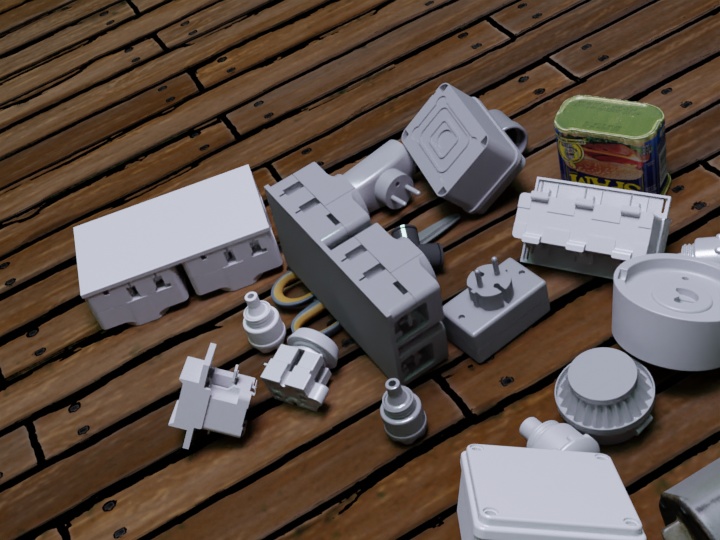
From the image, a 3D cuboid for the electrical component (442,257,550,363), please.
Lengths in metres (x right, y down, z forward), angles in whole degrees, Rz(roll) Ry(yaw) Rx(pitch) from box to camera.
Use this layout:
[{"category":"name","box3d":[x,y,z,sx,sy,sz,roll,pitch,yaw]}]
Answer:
[{"category":"electrical component","box3d":[0.112,0.021,0.909,0.083,0.075,0.047,-35,45,-17]}]

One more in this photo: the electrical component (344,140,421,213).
[{"category":"electrical component","box3d":[0.026,-0.084,1.069,0.077,0.044,0.079,-38,46,-20]}]

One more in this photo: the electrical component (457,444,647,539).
[{"category":"electrical component","box3d":[0.124,0.168,0.723,0.109,0.056,0.108,4,17,-1]}]

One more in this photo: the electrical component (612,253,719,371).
[{"category":"electrical component","box3d":[0.251,0.038,0.849,0.108,0.060,0.108,1,28,-1]}]

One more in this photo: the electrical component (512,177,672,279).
[{"category":"electrical component","box3d":[0.200,-0.036,0.938,0.121,0.063,0.078,12,91,28]}]

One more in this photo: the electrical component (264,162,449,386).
[{"category":"electrical component","box3d":[0.000,0.000,0.929,0.060,0.105,0.186,-32,53,-16]}]

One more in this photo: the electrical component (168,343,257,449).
[{"category":"electrical component","box3d":[-0.122,0.109,0.901,0.064,0.081,0.042,15,21,-4]}]

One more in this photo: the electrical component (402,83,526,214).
[{"category":"electrical component","box3d":[0.100,-0.117,1.045,0.078,0.057,0.113,-50,41,21]}]

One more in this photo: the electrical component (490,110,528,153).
[{"category":"electrical component","box3d":[0.143,-0.137,1.089,0.040,0.040,0.046,-24,38,-6]}]

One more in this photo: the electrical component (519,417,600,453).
[{"category":"electrical component","box3d":[0.145,0.133,0.807,0.048,0.048,0.062,-32,38,-15]}]

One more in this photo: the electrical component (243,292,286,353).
[{"category":"electrical component","box3d":[-0.089,0.044,0.963,0.035,0.061,0.035,-10,44,9]}]

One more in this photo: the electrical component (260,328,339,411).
[{"category":"electrical component","box3d":[-0.049,0.084,0.922,0.066,0.048,0.055,13,59,29]}]

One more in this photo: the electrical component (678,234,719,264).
[{"category":"electrical component","box3d":[0.285,-0.006,0.903,0.062,0.048,0.048,-4,44,25]}]

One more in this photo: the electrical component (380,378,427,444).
[{"category":"electrical component","box3d":[0.032,0.109,0.856,0.035,0.061,0.035,-10,43,9]}]

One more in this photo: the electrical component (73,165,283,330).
[{"category":"electrical component","box3d":[-0.179,-0.020,1.060,0.186,0.060,0.105,-20,43,-2]}]
